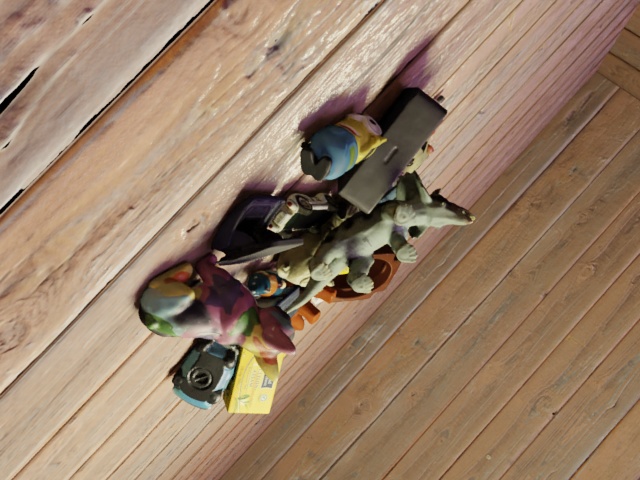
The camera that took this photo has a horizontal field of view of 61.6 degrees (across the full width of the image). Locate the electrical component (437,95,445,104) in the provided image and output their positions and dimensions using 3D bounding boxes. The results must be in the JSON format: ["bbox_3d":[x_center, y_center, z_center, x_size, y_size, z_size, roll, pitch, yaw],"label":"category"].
[{"bbox_3d":[0.247,-0.282,1.212,0.094,0.021,0.063,-49,165,1],"label":"electrical component"}]

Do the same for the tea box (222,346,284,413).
[{"bbox_3d":[-0.144,0.284,1.165,0.098,0.068,0.169,8,101,-23],"label":"tea box"}]

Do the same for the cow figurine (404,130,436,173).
[{"bbox_3d":[0.183,-0.199,1.144,0.127,0.086,0.194,-53,166,-5],"label":"cow figurine"}]

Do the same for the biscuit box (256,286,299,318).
[{"bbox_3d":[-0.099,0.149,1.153,0.202,0.059,0.062,-30,121,-73],"label":"biscuit box"}]

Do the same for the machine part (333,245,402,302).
[{"bbox_3d":[0.090,0.069,1.381,0.201,0.087,0.201,-3,142,-22],"label":"machine part"}]

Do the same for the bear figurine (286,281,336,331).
[{"bbox_3d":[-0.057,0.182,1.340,0.120,0.132,0.195,-45,161,-45],"label":"bear figurine"}]

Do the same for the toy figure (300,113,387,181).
[{"bbox_3d":[0.031,-0.148,0.863,0.089,0.082,0.180,-36,-175,46],"label":"toy figure"}]

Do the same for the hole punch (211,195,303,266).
[{"bbox_3d":[-0.105,-0.013,0.851,0.116,0.092,0.142,-22,177,22],"label":"hole punch"}]

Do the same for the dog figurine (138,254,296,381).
[{"bbox_3d":[-0.143,0.130,0.821,0.191,0.219,0.108,-26,150,-54],"label":"dog figurine"}]

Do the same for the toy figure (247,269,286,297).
[{"bbox_3d":[-0.112,0.089,1.086,0.064,0.058,0.154,-30,170,7],"label":"toy figure"}]

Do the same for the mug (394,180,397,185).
[{"bbox_3d":[0.205,-0.099,1.388,0.081,0.107,0.109,-40,161,-22],"label":"mug"}]

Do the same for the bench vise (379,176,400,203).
[{"bbox_3d":[0.154,-0.079,1.213,0.223,0.129,0.240,-52,-179,-32],"label":"bench vise"}]

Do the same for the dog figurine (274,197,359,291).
[{"bbox_3d":[-0.004,-0.005,1.118,0.190,0.121,0.172,-67,162,14],"label":"dog figurine"}]

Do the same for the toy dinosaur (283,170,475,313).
[{"bbox_3d":[0.087,-0.002,1.037,0.405,0.131,0.192,-27,-162,12],"label":"toy dinosaur"}]

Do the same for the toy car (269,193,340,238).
[{"bbox_3d":[-0.028,-0.050,0.991,0.073,0.056,0.201,-47,164,22],"label":"toy car"}]

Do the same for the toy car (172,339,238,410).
[{"bbox_3d":[-0.237,0.266,1.141,0.161,0.109,0.103,-62,-175,9],"label":"toy car"}]

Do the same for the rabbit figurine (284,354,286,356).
[{"bbox_3d":[-0.170,0.278,1.266,0.162,0.122,0.173,-11,-121,63],"label":"rabbit figurine"}]

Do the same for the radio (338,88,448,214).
[{"bbox_3d":[0.125,-0.168,0.990,0.229,0.073,0.131,-51,-169,14],"label":"radio"}]
